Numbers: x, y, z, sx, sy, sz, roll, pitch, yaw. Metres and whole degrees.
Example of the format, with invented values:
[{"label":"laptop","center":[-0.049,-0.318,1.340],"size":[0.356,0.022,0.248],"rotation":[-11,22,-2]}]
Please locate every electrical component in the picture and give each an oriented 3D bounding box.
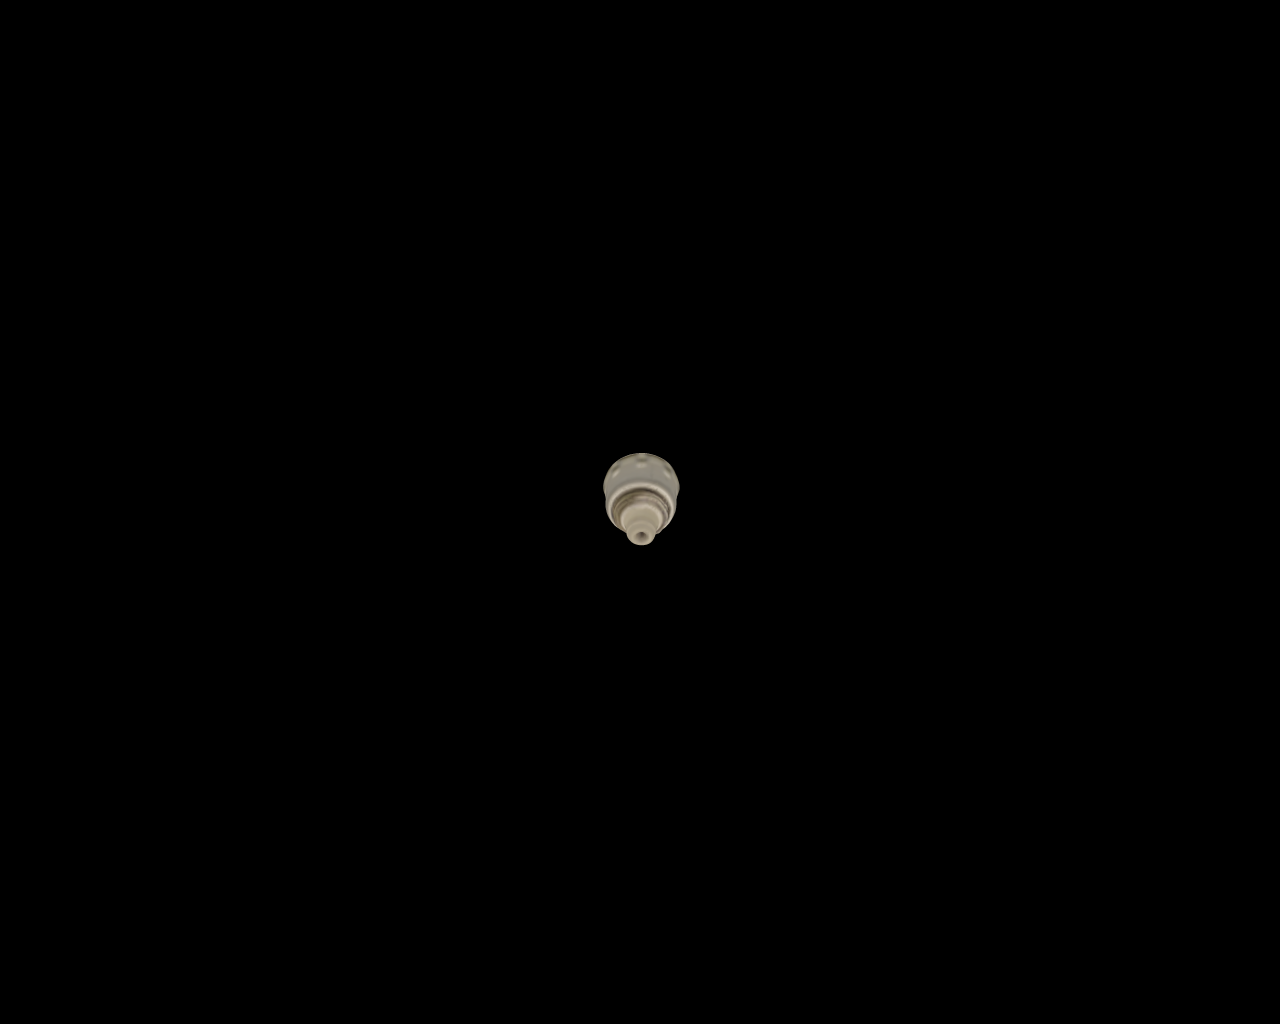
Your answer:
[{"label":"electrical component","center":[0.001,-0.003,0.650],"size":[0.048,0.048,0.062],"rotation":[0,36,0]}]
